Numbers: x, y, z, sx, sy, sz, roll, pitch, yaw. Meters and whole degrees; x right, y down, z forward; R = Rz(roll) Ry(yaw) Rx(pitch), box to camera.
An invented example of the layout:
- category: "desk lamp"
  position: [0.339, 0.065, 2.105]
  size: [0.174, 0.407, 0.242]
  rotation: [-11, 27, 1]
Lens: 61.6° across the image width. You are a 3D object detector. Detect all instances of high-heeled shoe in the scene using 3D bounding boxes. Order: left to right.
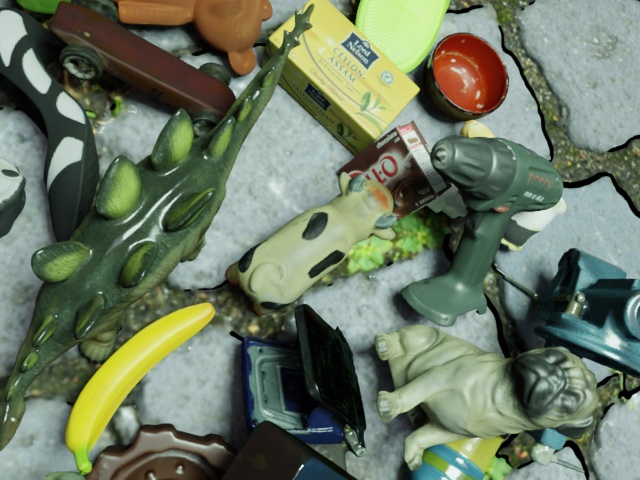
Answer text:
- category: "high-heeled shoe"
  position: [-0.298, -0.116, 0.534]
  size: [0.145, 0.086, 0.248]
  rotation: [3, 74, -13]

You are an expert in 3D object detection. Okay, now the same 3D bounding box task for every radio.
- category: "radio"
  position: [-0.006, 0.275, 0.491]
  size: [0.131, 0.073, 0.229]
  rotation: [-54, 128, -16]

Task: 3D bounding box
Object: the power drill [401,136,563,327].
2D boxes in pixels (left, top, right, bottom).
- category: "power drill"
  position: [0.161, -0.012, 0.580]
  size: [0.232, 0.086, 0.207]
  rotation: [-7, 120, -42]

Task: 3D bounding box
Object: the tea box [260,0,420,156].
- category: "tea box"
  position: [0.023, -0.197, 0.651]
  size: [0.169, 0.068, 0.098]
  rotation: [40, 71, -5]

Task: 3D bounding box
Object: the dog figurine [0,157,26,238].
- category: "dog figurine"
  position: [-0.370, 0.028, 0.475]
  size: [0.108, 0.192, 0.219]
  rotation: [30, 107, -13]

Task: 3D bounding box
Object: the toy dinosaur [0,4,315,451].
- category: "toy dinosaur"
  position: [-0.148, -0.024, 0.497]
  size: [0.105, 0.198, 0.471]
  rotation: [34, 73, -11]

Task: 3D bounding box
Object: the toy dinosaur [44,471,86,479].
- category: "toy dinosaur"
  position: [-0.292, 0.268, 0.371]
  size: [0.405, 0.192, 0.131]
  rotation: [-22, 96, 5]

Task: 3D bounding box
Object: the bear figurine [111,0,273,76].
- category: "bear figurine"
  position: [-0.144, -0.272, 0.581]
  size: [0.196, 0.132, 0.120]
  rotation: [22, 80, -13]

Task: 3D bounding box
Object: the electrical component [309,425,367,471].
- category: "electrical component"
  position: [-0.002, 0.233, 0.569]
  size: [0.102, 0.045, 0.078]
  rotation: [-2, 78, -17]

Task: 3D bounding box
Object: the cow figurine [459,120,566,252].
- category: "cow figurine"
  position: [0.222, -0.069, 0.686]
  size: [0.098, 0.068, 0.167]
  rotation: [-45, 93, 6]

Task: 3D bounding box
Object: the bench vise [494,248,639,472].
- category: "bench vise"
  position: [0.277, 0.126, 0.599]
  size: [0.129, 0.224, 0.240]
  rotation: [26, 85, -12]

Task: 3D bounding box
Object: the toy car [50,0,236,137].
- category: "toy car"
  position: [-0.178, -0.176, 0.566]
  size: [0.202, 0.053, 0.089]
  rotation: [21, 58, -35]

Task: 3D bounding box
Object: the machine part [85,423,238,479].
- category: "machine part"
  position: [-0.148, 0.265, 0.514]
  size: [0.179, 0.056, 0.179]
  rotation: [3, 79, -15]

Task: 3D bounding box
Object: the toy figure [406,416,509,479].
- category: "toy figure"
  position: [0.154, 0.232, 0.592]
  size: [0.082, 0.089, 0.180]
  rotation: [46, 66, -19]

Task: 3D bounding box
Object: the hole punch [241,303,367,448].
- category: "hole punch"
  position: [-0.017, 0.144, 0.547]
  size: [0.092, 0.142, 0.115]
  rotation: [-31, 132, 15]

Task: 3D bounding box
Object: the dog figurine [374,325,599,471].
- category: "dog figurine"
  position: [0.164, 0.132, 0.547]
  size: [0.191, 0.172, 0.121]
  rotation: [-20, 126, 17]

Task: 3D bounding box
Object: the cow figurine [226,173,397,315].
- category: "cow figurine"
  position: [-0.001, -0.002, 0.574]
  size: [0.195, 0.127, 0.085]
  rotation: [-36, 94, -18]

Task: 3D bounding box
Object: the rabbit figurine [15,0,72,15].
- category: "rabbit figurine"
  position: [-0.331, -0.328, 0.524]
  size: [0.170, 0.121, 0.159]
  rotation: [4, 45, -42]
